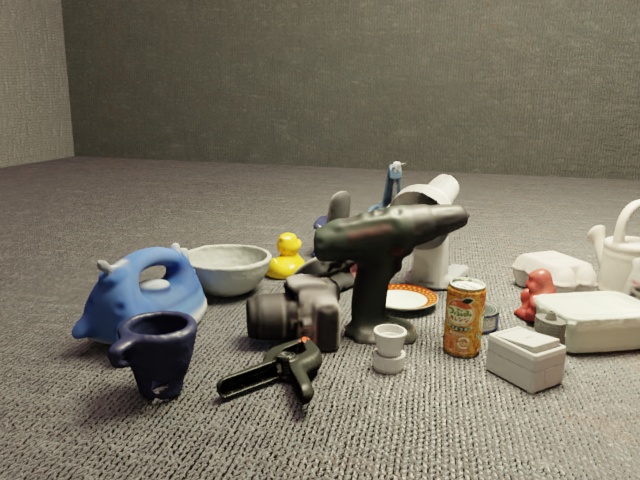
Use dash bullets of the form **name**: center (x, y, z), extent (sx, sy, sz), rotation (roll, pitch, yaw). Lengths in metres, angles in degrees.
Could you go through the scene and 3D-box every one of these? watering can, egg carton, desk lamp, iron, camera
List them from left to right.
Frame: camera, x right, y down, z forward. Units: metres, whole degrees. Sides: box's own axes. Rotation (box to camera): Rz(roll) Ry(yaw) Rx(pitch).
- **iron**: center (-0.252, 0.071, 0.877), extent (0.118, 0.141, 0.259), rotation (6, 15, 20)
- **camera**: center (-0.043, 0.099, 0.867), extent (0.137, 0.101, 0.143), rotation (-2, 14, -12)
- **desk lamp**: center (0.217, -0.015, 1.111), extent (0.117, 0.213, 0.204), rotation (9, 16, 29)
- **egg carton**: center (0.447, 0.068, 1.096), extent (0.107, 0.069, 0.150), rotation (-5, 15, -21)
- **watering can**: center (0.559, 0.020, 1.038), extent (0.101, 0.194, 0.172), rotation (-11, 19, -40)

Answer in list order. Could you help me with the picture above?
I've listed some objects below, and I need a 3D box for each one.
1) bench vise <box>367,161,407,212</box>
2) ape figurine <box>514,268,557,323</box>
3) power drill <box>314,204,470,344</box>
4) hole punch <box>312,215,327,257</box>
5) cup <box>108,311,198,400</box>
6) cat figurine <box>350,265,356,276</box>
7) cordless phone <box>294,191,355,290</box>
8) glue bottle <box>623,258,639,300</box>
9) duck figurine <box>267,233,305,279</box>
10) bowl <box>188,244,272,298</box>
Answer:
- **bench vise**: center (0.159, -0.084, 1.370), extent (0.122, 0.220, 0.207), rotation (-4, 15, -18)
- **ape figurine**: center (0.363, 0.091, 0.951), extent (0.076, 0.092, 0.078), rotation (8, 16, 26)
- **power drill**: center (0.104, 0.047, 0.866), extent (0.229, 0.208, 0.075), rotation (1, 14, -2)
- **hole punch**: center (0.040, -0.007, 1.316), extent (0.101, 0.091, 0.109), rotation (5, 15, 16)
- **cup**: center (-0.199, 0.146, 0.679), extent (0.091, 0.095, 0.118), rotation (8, 16, 27)
- **cat figurine**: center (0.088, 0.017, 1.172), extent (0.067, 0.118, 0.127), rotation (-5, 15, -22)
- **cordless phone**: center (0.010, 0.004, 1.078), extent (0.093, 0.185, 0.148), rotation (9, 16, 29)
- **glue bottle**: center (0.527, 0.061, 0.917), extent (0.037, 0.173, 0.078), rotation (-3, 15, -17)
- **duck figurine**: center (-0.070, 0.029, 1.176), extent (0.077, 0.086, 0.105), rotation (9, 16, 30)
- **bowl**: center (-0.171, 0.062, 1.058), extent (0.167, 0.075, 0.167), rotation (1, 14, 0)
